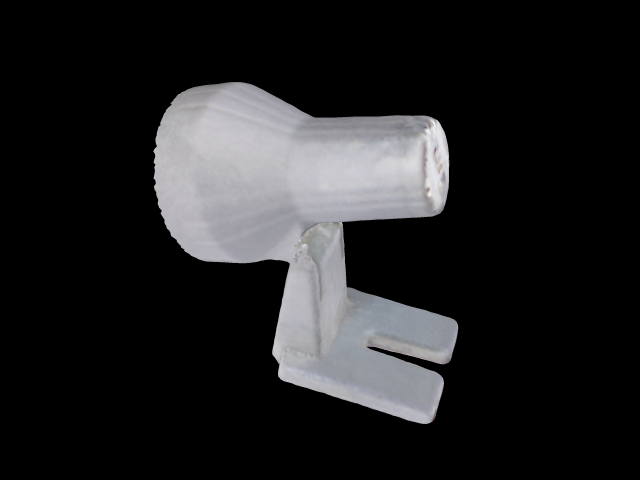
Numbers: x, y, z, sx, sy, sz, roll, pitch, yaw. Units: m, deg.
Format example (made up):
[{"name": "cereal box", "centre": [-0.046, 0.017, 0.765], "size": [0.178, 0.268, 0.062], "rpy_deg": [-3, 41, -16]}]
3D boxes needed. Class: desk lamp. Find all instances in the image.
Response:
[{"name": "desk lamp", "centre": [0.004, 0.001, 0.400], "size": [0.202, 0.214, 0.118], "rpy_deg": [14, 43, 15]}]
